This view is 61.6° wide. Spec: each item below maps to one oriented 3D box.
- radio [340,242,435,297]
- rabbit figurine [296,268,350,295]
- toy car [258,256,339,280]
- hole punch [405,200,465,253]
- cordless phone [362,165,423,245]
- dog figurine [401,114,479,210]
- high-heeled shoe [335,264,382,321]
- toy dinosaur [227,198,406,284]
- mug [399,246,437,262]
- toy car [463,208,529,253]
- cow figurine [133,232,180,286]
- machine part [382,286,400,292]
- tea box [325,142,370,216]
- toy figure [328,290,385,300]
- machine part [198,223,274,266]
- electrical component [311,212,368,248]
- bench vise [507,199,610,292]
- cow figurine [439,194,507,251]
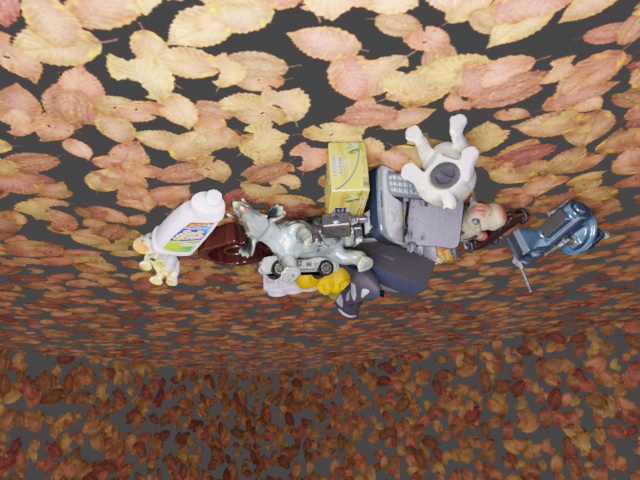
[{"bbox_3d":[0.153,0.058,1.318,0.230,0.073,0.131,23,163,5],"label":"radio"},{"bbox_3d":[-0.003,0.089,1.441,0.173,0.121,0.163,-4,-175,-41],"label":"rabbit figurine"},{"bbox_3d":[-0.051,0.066,1.321,0.202,0.056,0.073,0,168,-17],"label":"toy car"},{"bbox_3d":[0.236,-0.041,1.125,0.116,0.142,0.092,8,-174,8],"label":"hole punch"},{"bbox_3d":[0.174,-0.061,1.024,0.184,0.146,0.088,3,164,-14],"label":"cordless phone"},{"bbox_3d":[0.223,-0.095,0.921,0.121,0.172,0.190,-1,154,25],"label":"dog figurine"},{"bbox_3d":[0.108,0.149,1.328,0.086,0.145,0.248,-37,139,-20],"label":"high-heeled shoe"},{"bbox_3d":[-0.014,-0.007,1.153,0.405,0.192,0.131,2,118,-35],"label":"toy dinosaur"},{"bbox_3d":[0.228,0.033,1.376,0.107,0.081,0.109,-9,164,38],"label":"mug"},{"bbox_3d":[0.416,-0.026,1.285,0.089,0.053,0.202,-14,161,-16],"label":"toy car"},{"bbox_3d":[-0.384,0.029,1.278,0.068,0.098,0.167,-1,141,9],"label":"cow figurine"},{"bbox_3d":[0.171,0.104,1.556,0.243,0.079,0.079,14,153,-40],"label":"machine part"},{"bbox_3d":[0.046,-0.096,0.983,0.068,0.098,0.169,-3,158,-2],"label":"tea box"},{"bbox_3d":[0.110,0.145,1.653,0.180,0.082,0.089,0,146,5],"label":"toy figure"},{"bbox_3d":[-0.200,0.011,1.285,0.179,0.056,0.179,-4,160,-2],"label":"machine part"},{"bbox_3d":[0.035,-0.016,0.990,0.102,0.045,0.078,-2,161,-3],"label":"electrical component"},{"bbox_3d":[0.564,-0.001,1.240,0.240,0.129,0.223,2,133,-26],"label":"bench vise"},{"bbox_3d":[0.321,-0.039,1.200,0.195,0.085,0.127,-16,158,40],"label":"cow figurine"}]
